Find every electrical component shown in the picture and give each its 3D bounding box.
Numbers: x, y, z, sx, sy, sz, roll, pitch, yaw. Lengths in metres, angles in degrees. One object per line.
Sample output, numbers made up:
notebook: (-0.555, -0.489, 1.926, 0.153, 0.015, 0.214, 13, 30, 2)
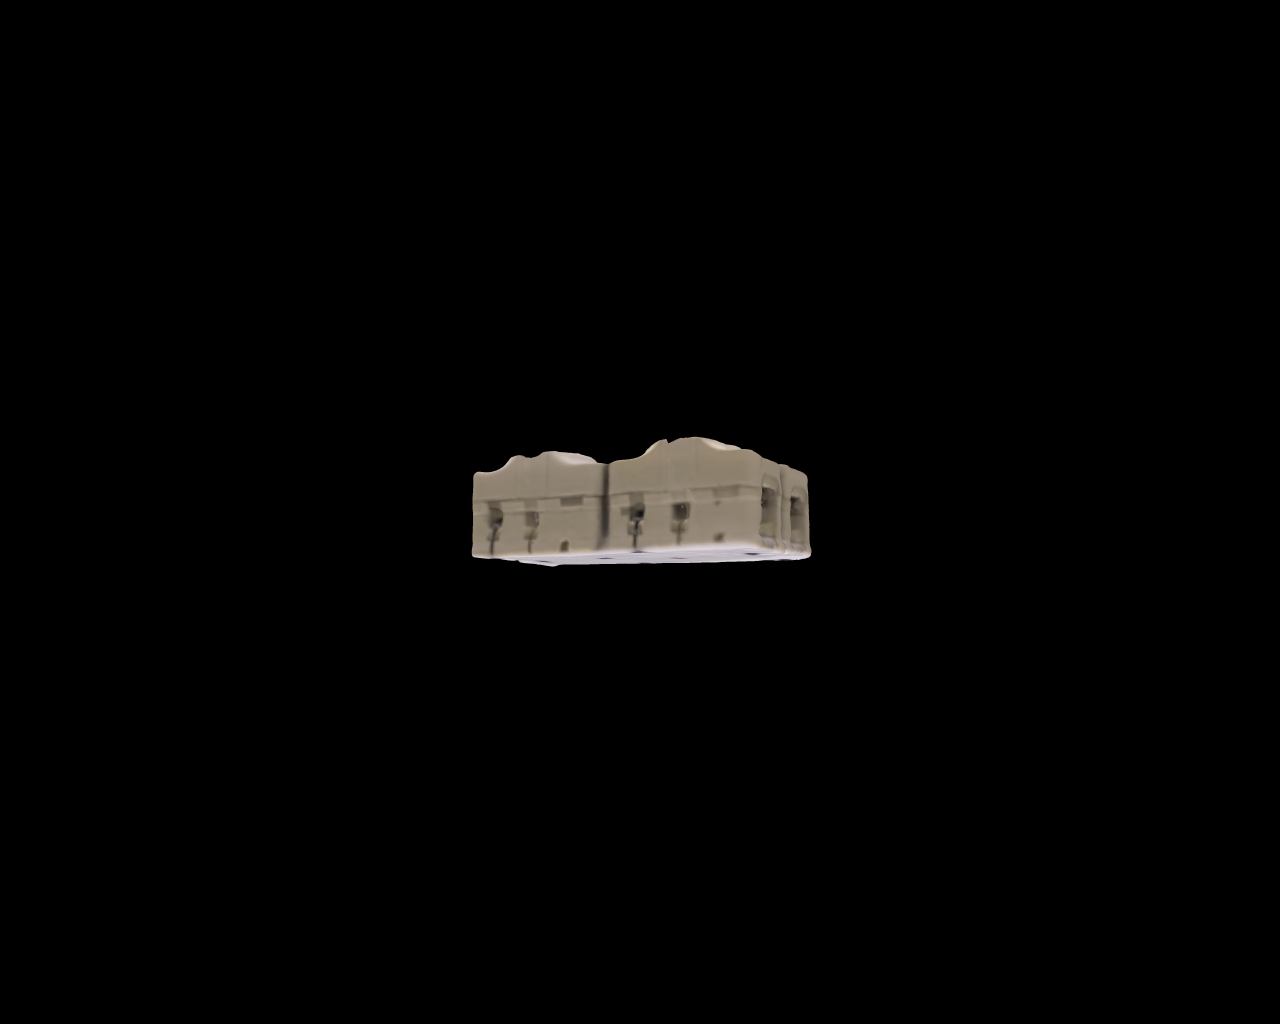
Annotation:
electrical component: (0.001, -0.003, 0.650, 0.186, 0.060, 0.105, -3, -7, 26)
